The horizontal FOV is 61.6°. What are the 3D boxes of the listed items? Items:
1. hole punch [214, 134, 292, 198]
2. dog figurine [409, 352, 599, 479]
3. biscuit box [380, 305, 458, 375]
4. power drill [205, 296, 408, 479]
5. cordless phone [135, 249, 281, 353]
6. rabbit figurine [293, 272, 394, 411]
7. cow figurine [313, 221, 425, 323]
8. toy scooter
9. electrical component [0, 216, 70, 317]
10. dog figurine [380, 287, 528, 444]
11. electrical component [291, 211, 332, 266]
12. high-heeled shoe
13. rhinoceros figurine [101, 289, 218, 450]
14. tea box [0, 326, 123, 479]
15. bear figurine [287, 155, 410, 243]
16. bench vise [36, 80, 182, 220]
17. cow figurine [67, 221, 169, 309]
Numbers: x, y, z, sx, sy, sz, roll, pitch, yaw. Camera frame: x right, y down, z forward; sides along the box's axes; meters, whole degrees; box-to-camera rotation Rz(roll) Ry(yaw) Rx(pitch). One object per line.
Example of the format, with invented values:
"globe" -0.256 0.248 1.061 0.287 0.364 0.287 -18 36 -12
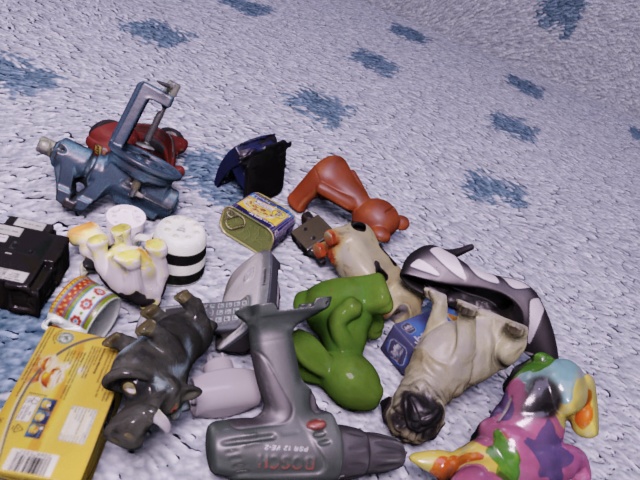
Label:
"hole punch" -0.126 -0.139 0.990 0.092 0.115 0.142 31 37 27
"dog figurine" 0.215 0.233 0.631 0.219 0.191 0.109 3 3 -29
"biscuit box" 0.188 0.141 0.820 0.202 0.059 0.063 -13 48 -36
"power drill" -0.016 0.170 0.616 0.232 0.086 0.207 -2 84 -18
"cordless phone" -0.146 0.086 0.730 0.184 0.088 0.147 -3 39 1
"rabbit figurine" 0.029 0.138 0.709 0.159 0.121 0.170 3 54 -17
"cow figurine" 0.092 0.055 0.857 0.127 0.085 0.195 -25 71 -30
"toy scooter" -0.310 -0.155 0.953 0.184 0.075 0.135 -6 45 -38
"electrical component" -0.393 0.028 0.693 0.115 0.058 0.134 16 36 -10
"dog figurine" 0.181 0.178 0.704 0.172 0.190 0.121 19 1 -14
"electrical component" -0.003 -0.003 0.932 0.078 0.045 0.102 -40 60 -19
"high-heeled shoe" 0.230 0.103 0.780 0.145 0.086 0.249 -23 66 -27
"rhinoceros figurine" -0.173 0.135 0.575 0.112 0.073 0.190 61 20 -18
"tea box" -0.265 0.179 0.551 0.098 0.068 0.170 15 36 -8
"bear figurine" 0.057 -0.059 0.993 0.196 0.132 0.120 48 42 6
"bench vise" -0.299 -0.147 0.828 0.223 0.240 0.129 28 9 -12
"cow figurine" -0.274 0.032 0.726 0.168 0.098 0.068 18 33 34
